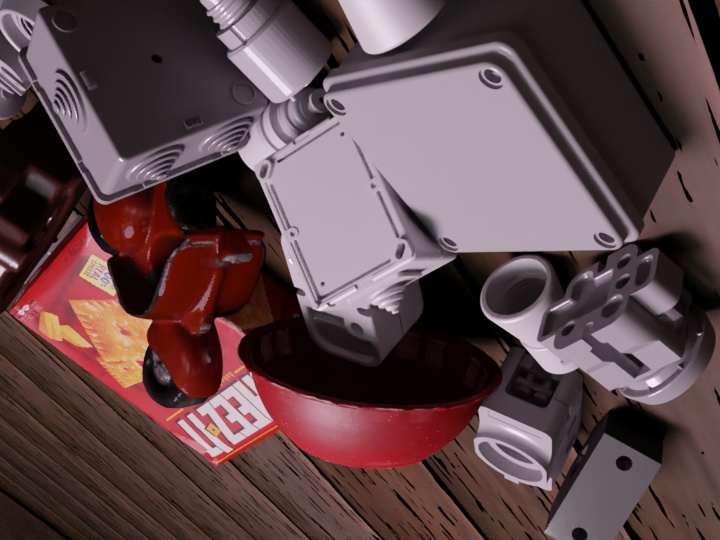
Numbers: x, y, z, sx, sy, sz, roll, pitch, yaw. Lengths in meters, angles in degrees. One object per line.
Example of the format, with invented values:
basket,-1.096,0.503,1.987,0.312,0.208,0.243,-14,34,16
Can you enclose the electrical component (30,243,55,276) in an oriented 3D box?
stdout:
electrical component,-0.241,0.025,0.971,0.138,0.052,0.073,35,155,-3

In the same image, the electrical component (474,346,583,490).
electrical component,0.109,0.101,0.695,0.050,0.055,0.089,22,153,22

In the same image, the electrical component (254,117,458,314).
electrical component,0.003,-0.023,0.530,0.062,0.061,0.096,-29,77,26

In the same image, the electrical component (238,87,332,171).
electrical component,-0.036,-0.076,0.561,0.040,0.040,0.078,39,154,-14

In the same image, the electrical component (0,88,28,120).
electrical component,-0.263,-0.127,0.734,0.078,0.040,0.040,16,151,31

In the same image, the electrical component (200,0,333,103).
electrical component,-0.048,-0.114,0.505,0.078,0.040,0.040,44,153,-23

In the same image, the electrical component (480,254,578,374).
electrical component,0.101,0.028,0.590,0.044,0.044,0.065,5,148,45

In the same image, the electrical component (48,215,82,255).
electrical component,-0.219,-0.003,0.908,0.081,0.042,0.064,38,158,-10

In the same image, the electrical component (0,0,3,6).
electrical component,-0.216,-0.172,0.600,0.040,0.040,0.046,28,148,11

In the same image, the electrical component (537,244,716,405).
electrical component,0.136,0.029,0.529,0.057,0.058,0.078,38,137,-16

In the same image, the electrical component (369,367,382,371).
electrical component,-0.016,0.063,0.748,0.066,0.076,0.047,32,155,1

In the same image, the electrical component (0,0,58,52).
electrical component,-0.158,-0.139,0.570,0.066,0.055,0.048,25,154,16

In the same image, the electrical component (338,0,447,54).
electrical component,0.003,-0.121,0.428,0.045,0.045,0.055,-3,137,52

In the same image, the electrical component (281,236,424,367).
electrical component,0.000,0.000,0.622,0.054,0.059,0.095,16,137,33

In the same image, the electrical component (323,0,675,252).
electrical component,0.058,-0.062,0.457,0.109,0.056,0.108,0,140,50

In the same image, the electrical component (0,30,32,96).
electrical component,-0.200,-0.133,0.643,0.040,0.046,0.040,26,154,14

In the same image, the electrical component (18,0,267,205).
electrical component,-0.105,-0.093,0.526,0.099,0.100,0.048,60,150,5
